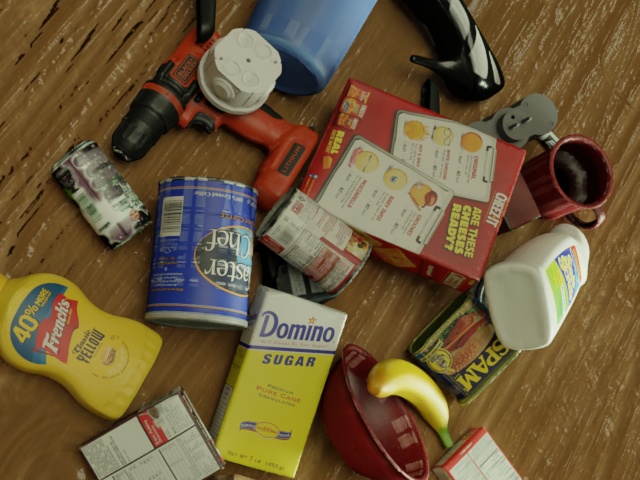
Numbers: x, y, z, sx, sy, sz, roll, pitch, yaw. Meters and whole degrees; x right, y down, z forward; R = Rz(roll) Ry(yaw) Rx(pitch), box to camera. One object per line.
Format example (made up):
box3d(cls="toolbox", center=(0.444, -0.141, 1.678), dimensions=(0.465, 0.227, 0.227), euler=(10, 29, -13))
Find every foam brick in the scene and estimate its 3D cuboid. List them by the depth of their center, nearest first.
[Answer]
box3d(cls="foam brick", center=(0.215, -0.048, 1.274), dimensions=(0.051, 0.053, 0.078), euler=(-25, 89, -28))

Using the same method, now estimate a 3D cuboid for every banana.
box3d(cls="banana", center=(0.097, 0.161, 1.133), dimensions=(0.197, 0.037, 0.070), euler=(40, 20, -49))

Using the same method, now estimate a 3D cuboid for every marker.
box3d(cls="marker", center=(0.298, -0.118, 1.349), dimensions=(0.121, 0.020, 0.020), euler=(46, 63, -7))

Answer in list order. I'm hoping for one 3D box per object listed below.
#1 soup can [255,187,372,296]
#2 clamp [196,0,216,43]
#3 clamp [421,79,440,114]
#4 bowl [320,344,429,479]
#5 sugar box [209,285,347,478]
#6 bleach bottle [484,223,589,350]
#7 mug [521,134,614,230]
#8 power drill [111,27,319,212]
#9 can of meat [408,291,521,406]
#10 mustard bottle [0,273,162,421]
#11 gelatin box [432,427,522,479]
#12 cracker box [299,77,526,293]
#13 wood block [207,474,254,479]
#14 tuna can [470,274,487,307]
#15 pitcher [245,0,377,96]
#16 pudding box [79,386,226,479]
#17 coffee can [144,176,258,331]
box3d(cls="soup can", center=(-0.007, 0.001, 1.097), dimensions=(0.102, 0.069, 0.068), euler=(37, 65, -10))
box3d(cls="clamp", center=(-0.146, -0.321, 1.177), dimensions=(0.164, 0.036, 0.209), euler=(31, 55, 0))
box3d(cls="clamp", center=(0.110, -0.105, 1.246), dimensions=(0.120, 0.039, 0.171), euler=(-14, 73, -20))
box3d(cls="bowl", center=(0.048, 0.191, 1.106), dimensions=(0.055, 0.162, 0.162), euler=(-32, 92, 15))
box3d(cls="sugar box", center=(-0.044, 0.143, 1.084), dimensions=(0.093, 0.048, 0.176), euler=(19, 88, -19))
box3d(cls="bleach bottle", center=(0.260, 0.033, 1.217), dimensions=(0.250, 0.068, 0.102), euler=(-37, 116, -57))
box3d(cls="mug", center=(0.302, -0.063, 1.301), dimensions=(0.093, 0.082, 0.117), euler=(-40, 95, -27))
box3d(cls="power drill", center=(-0.108, -0.114, 1.139), dimensions=(0.187, 0.057, 0.184), euler=(38, 64, -12))
box3d(cls="can of meat", center=(0.161, 0.118, 1.189), dimensions=(0.084, 0.057, 0.102), euler=(44, 93, -6))
box3d(cls="mustard bottle", center=(-0.254, 0.087, 1.020), dimensions=(0.191, 0.058, 0.096), euler=(33, 68, -13))
box3d(cls="gelatin box", center=(0.178, 0.266, 1.189), dimensions=(0.073, 0.030, 0.089), euler=(-38, 95, -29))
box3d(cls="cracker box", center=(0.095, -0.059, 1.171), dimensions=(0.213, 0.072, 0.164), euler=(23, 73, 0))
box3d(cls="wood block", center=(-0.017, 0.304, 1.055), dimensions=(0.205, 0.091, 0.090), euler=(21, 69, -18))
box3d(cls="tuna can", center=(0.211, 0.078, 1.250), dimensions=(0.086, 0.034, 0.086), euler=(6, 74, -23))
box3d(cls="pitcher", center=(0.002, -0.292, 1.192), dimensions=(0.149, 0.145, 0.242), euler=(32, 68, -17))
box3d(cls="pudding box", center=(-0.160, 0.207, 1.023), dimensions=(0.113, 0.039, 0.090), euler=(-30, 91, -2))
box3d(cls="coffee can", center=(-0.118, 0.016, 1.068), dimensions=(0.102, 0.103, 0.140), euler=(8, 79, -23))
